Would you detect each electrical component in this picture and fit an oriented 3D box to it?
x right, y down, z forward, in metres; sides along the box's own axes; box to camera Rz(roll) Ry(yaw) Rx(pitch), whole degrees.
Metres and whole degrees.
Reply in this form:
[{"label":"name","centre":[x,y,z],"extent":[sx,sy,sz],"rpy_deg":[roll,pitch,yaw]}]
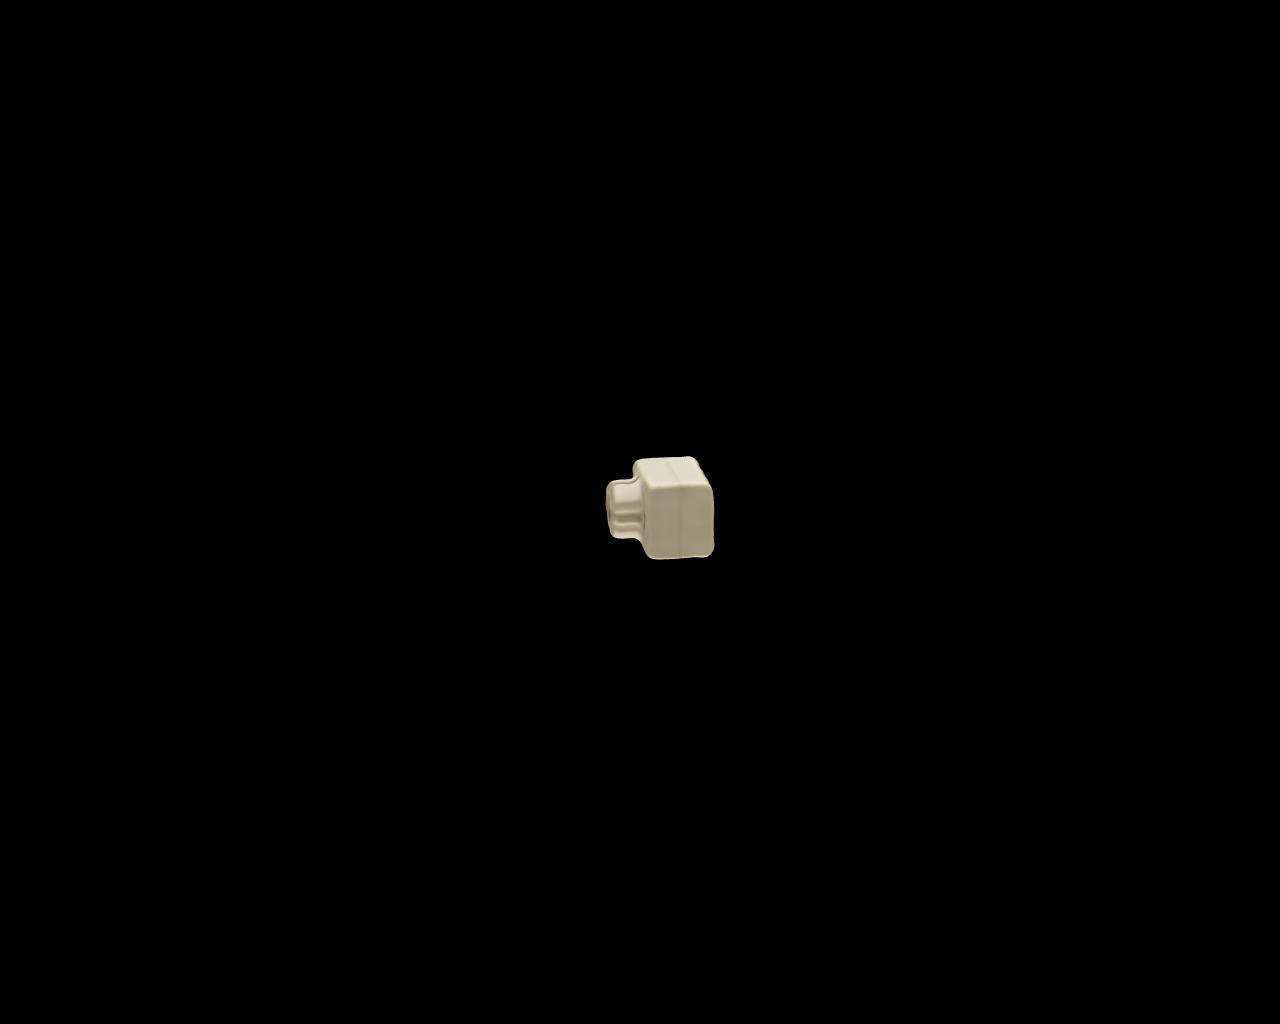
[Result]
[{"label":"electrical component","centre":[0.001,-0.003,0.650],"extent":[0.077,0.047,0.066],"rpy_deg":[-2,18,-7]}]
